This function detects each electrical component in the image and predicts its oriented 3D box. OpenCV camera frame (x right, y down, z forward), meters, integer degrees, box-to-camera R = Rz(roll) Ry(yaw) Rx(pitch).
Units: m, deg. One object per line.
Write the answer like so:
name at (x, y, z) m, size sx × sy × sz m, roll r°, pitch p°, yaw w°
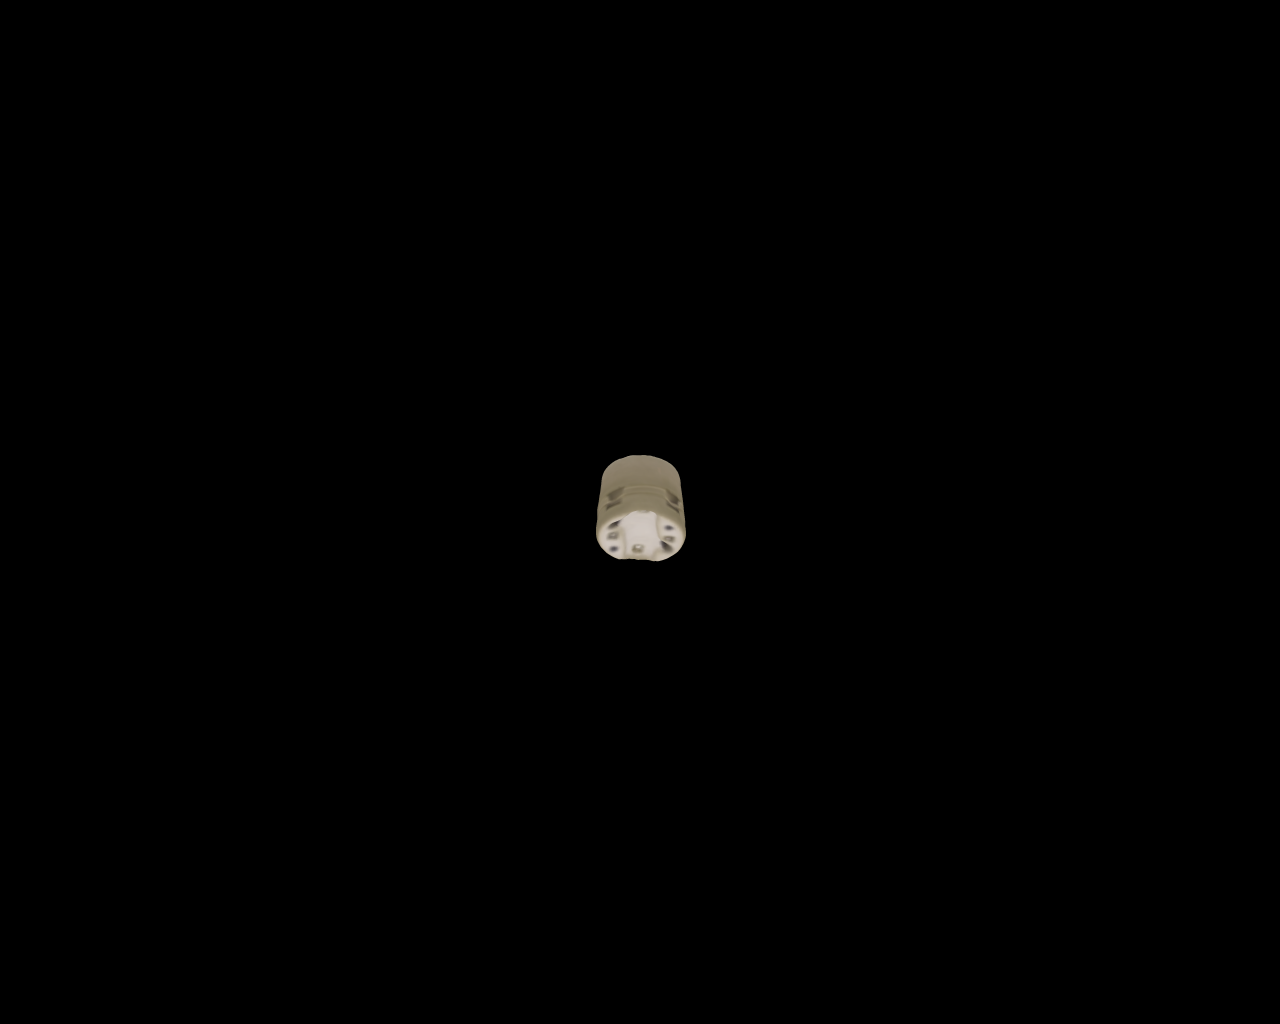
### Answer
electrical component at (0.001, -0.003, 0.650) m, size 0.055 × 0.047 × 0.055 m, roll 0°, pitch -36°, yaw 0°
